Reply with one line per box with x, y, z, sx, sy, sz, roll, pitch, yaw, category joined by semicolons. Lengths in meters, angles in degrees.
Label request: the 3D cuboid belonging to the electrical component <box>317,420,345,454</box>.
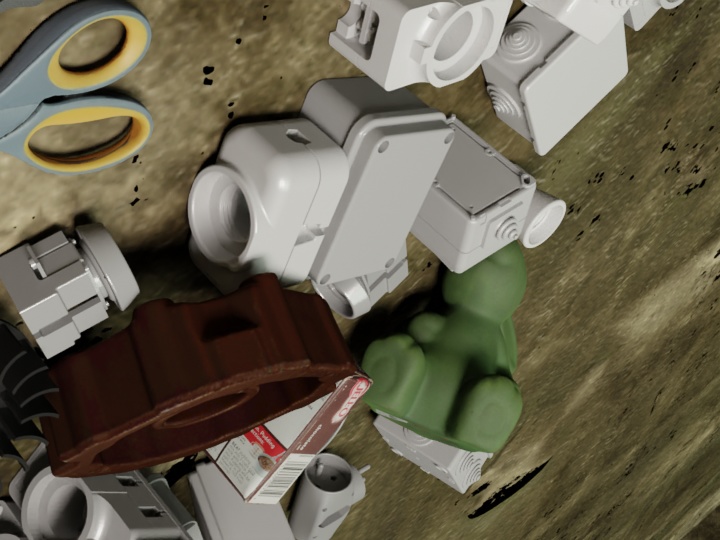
-0.052;0.092;0.783;0.099;0.064;0.099;-32;137;-36;electrical component

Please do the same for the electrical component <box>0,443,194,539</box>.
-0.147;0.195;0.627;0.105;0.186;0.060;-51;152;9;electrical component

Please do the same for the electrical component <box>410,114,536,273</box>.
0.067;-0.044;0.709;0.062;0.096;0.061;-30;150;-29;electrical component

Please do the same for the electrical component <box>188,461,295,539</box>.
-0.083;0.207;0.809;0.056;0.108;0.108;-18;144;-16;electrical component

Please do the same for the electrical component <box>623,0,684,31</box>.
0.197;-0.211;0.715;0.089;0.056;0.050;-47;152;1;electrical component

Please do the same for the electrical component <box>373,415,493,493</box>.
0.065;0.150;0.961;0.048;0.100;0.099;-54;154;-14;electrical component

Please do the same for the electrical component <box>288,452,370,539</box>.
-0.022;0.196;0.956;0.079;0.043;0.077;-22;144;-38;electrical component

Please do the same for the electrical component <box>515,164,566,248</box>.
0.123;-0.050;0.823;0.045;0.055;0.045;-34;150;-23;electrical component

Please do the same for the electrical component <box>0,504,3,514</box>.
-0.278;0.182;0.563;0.105;0.060;0.186;5;124;-56;electrical component

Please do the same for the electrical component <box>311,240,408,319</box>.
0.000;0.000;0.730;0.055;0.048;0.066;-44;153;-21;electrical component

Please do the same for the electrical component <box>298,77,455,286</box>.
-0.003;-0.053;0.643;0.078;0.057;0.113;-14;138;-46;electrical component

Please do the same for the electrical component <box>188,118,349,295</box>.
-0.055;-0.033;0.598;0.059;0.054;0.095;-14;138;-46;electrical component

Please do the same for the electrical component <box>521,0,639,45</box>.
0.117;-0.171;0.613;0.061;0.096;0.062;-52;152;19;electrical component

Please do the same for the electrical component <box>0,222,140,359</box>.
-0.145;0.007;0.537;0.055;0.048;0.066;-30;149;-15;electrical component

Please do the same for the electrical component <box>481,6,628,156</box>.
0.131;-0.139;0.724;0.100;0.048;0.099;-44;152;-5;electrical component

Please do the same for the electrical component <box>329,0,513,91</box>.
0.038;-0.138;0.589;0.089;0.056;0.050;-25;145;-36;electrical component

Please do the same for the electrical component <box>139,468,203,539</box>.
-0.155;0.199;0.760;0.078;0.057;0.113;-35;150;-22;electrical component
